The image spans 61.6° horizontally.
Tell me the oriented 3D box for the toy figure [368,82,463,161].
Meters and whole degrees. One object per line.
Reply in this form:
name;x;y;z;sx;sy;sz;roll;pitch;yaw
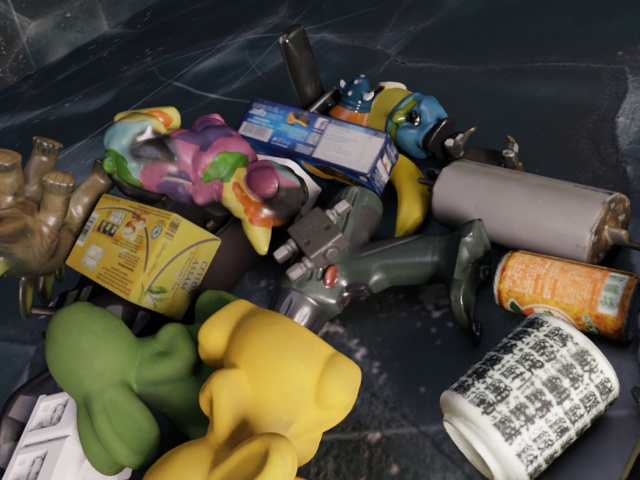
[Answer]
toy figure;0.113;-0.160;0.727;0.089;0.082;0.180;-28;39;-7

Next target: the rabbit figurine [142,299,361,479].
rabbit figurine;-0.049;0.148;0.385;0.173;0.121;0.163;-43;33;-21

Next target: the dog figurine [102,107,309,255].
dog figurine;-0.122;-0.066;0.588;0.191;0.108;0.219;-3;28;-35

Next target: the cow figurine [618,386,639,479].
cow figurine;0.209;0.146;0.304;0.195;0.085;0.127;-39;45;-15

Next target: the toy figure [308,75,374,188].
toy figure;0.027;-0.147;0.726;0.154;0.064;0.058;-60;-7;11

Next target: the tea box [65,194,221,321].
tea box;-0.197;0.013;0.586;0.170;0.068;0.098;17;78;44

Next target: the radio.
radio;-0.183;-0.006;0.716;0.131;0.073;0.230;-43;42;-20

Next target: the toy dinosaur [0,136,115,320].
toy dinosaur;-0.336;-0.021;0.661;0.198;0.105;0.471;-62;8;8

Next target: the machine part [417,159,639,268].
machine part;0.197;-0.027;0.521;0.079;0.079;0.244;-44;41;-22

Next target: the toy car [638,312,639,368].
toy car;0.296;0.024;0.403;0.202;0.073;0.056;-41;43;-20

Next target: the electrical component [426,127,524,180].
electrical component;0.184;-0.091;0.631;0.078;0.045;0.102;-38;38;-18

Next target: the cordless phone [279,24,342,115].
cordless phone;-0.033;-0.196;0.769;0.089;0.184;0.146;20;55;38

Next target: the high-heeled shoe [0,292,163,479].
high-heeled shoe;-0.258;0.172;0.580;0.086;0.145;0.248;-30;51;54

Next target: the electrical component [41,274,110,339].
electrical component;-0.301;0.084;0.697;0.075;0.047;0.119;-18;37;9

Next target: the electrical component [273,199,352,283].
electrical component;-0.001;-0.002;0.526;0.094;0.021;0.063;-38;40;-4

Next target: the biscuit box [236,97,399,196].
biscuit box;-0.008;-0.118;0.667;0.203;0.062;0.059;22;80;27

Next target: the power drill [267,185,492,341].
power drill;0.052;0.048;0.520;0.207;0.085;0.232;-3;51;37

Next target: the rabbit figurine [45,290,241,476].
rabbit figurine;-0.156;0.119;0.469;0.121;0.170;0.159;-36;42;46
